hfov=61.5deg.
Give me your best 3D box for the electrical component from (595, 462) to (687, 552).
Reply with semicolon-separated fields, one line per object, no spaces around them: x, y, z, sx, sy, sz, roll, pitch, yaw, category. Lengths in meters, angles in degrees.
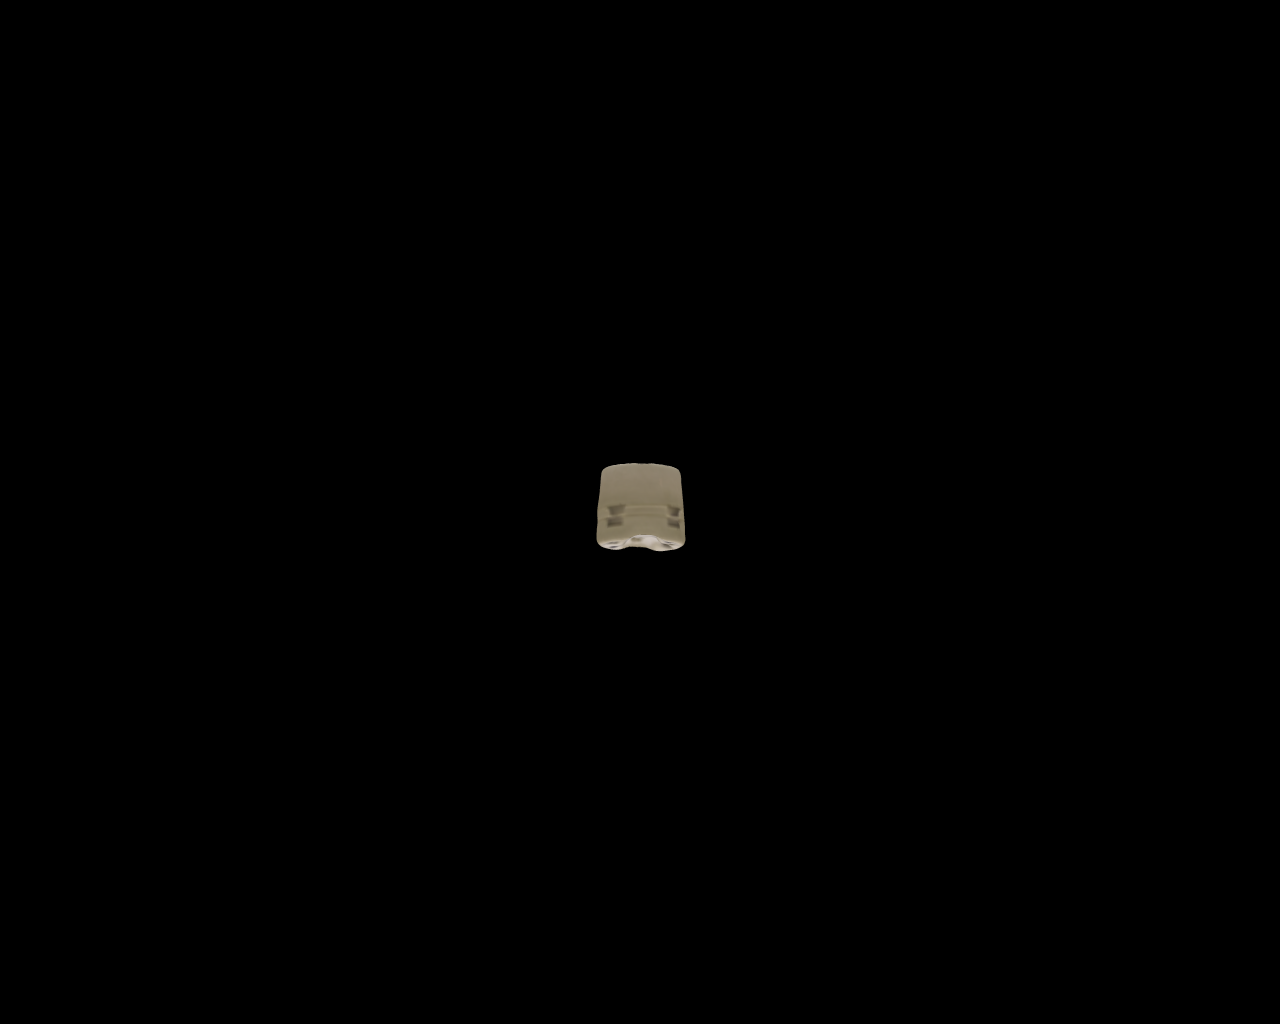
0.001;-0.003;0.650;0.055;0.047;0.055;0;-9;0;electrical component
